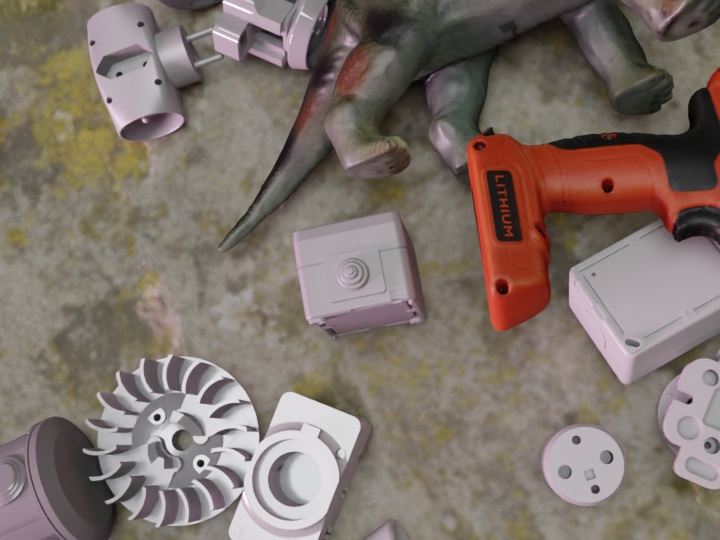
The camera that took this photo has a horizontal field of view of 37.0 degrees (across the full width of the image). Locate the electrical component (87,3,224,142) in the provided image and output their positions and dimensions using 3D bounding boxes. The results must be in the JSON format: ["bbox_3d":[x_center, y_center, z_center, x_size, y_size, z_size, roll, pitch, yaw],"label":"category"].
[{"bbox_3d":[-0.126,-0.131,0.685,0.079,0.043,0.077,-19,79,5],"label":"electrical component"}]

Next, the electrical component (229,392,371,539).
[{"bbox_3d":[-0.034,0.121,0.624,0.050,0.055,0.089,20,84,11],"label":"electrical component"}]

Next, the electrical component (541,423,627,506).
[{"bbox_3d":[0.125,0.109,0.603,0.045,0.055,0.045,-1,80,8],"label":"electrical component"}]

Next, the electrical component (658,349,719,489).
[{"bbox_3d":[0.197,0.081,0.597,0.058,0.057,0.078,23,85,11],"label":"electrical component"}]

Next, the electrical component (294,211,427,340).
[{"bbox_3d":[0.000,0.000,0.618,0.062,0.096,0.061,-11,78,6],"label":"electrical component"}]

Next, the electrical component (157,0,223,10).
[{"bbox_3d":[-0.102,-0.223,0.667,0.108,0.108,0.060,-39,71,1],"label":"electrical component"}]

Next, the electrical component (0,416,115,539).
[{"bbox_3d":[-0.184,0.131,0.633,0.051,0.080,0.080,-24,78,9],"label":"electrical component"}]

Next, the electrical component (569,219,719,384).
[{"bbox_3d":[0.174,0.013,0.608,0.096,0.061,0.061,-29,64,-3],"label":"electrical component"}]

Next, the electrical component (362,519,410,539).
[{"bbox_3d":[-0.001,0.177,0.618,0.065,0.044,0.044,-28,78,8],"label":"electrical component"}]

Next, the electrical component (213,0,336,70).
[{"bbox_3d":[-0.047,-0.160,0.670,0.057,0.058,0.078,25,67,9],"label":"electrical component"}]
